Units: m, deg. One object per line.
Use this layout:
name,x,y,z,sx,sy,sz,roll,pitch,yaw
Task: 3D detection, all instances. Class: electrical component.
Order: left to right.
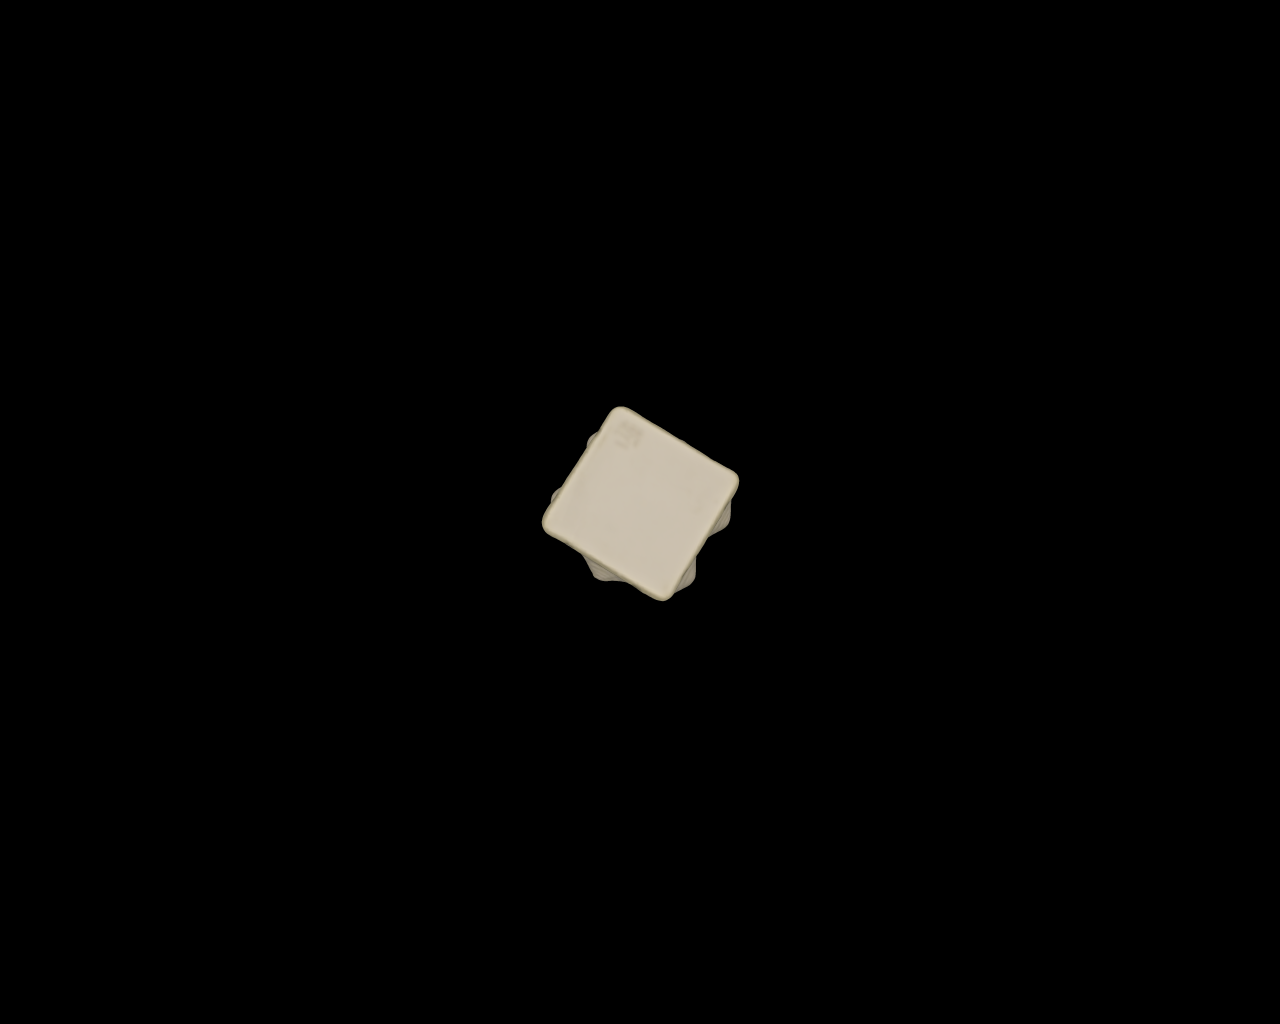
electrical component,0.001,-0.003,0.650,0.100,0.100,0.048,31,-7,5
